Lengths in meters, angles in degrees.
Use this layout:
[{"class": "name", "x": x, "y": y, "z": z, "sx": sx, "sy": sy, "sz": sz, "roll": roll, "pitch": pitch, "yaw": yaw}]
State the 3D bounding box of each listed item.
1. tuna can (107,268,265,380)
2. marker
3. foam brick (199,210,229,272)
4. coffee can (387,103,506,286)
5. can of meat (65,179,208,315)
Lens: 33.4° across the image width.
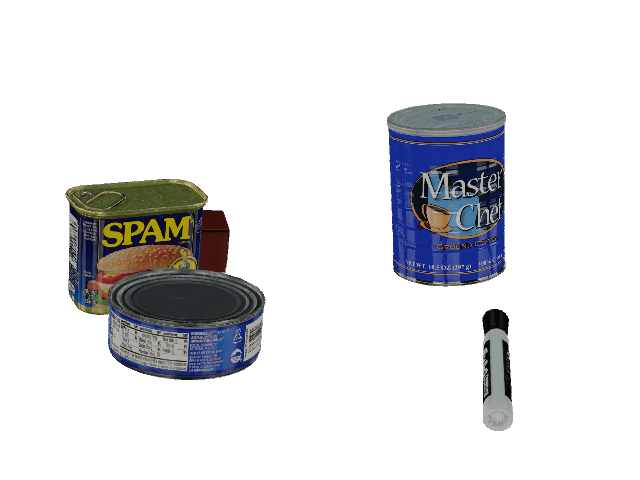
[{"class": "tuna can", "x": -0.074, "y": 0.045, "z": 0.588, "sx": 0.086, "sy": 0.034, "sz": 0.086, "roll": 5, "pitch": 17, "yaw": -2}, {"class": "marker", "x": 0.119, "y": 0.083, "z": 0.719, "sx": 0.020, "sy": 0.020, "sz": 0.121, "roll": 0, "pitch": 29, "yaw": 9}, {"class": "foam brick", "x": -0.139, "y": 0.001, "z": 1.132, "sx": 0.078, "sy": 0.051, "sz": 0.053, "roll": -1, "pitch": 25, "yaw": -11}, {"class": "coffee can", "x": 0.113, "y": -0.043, "z": 0.948, "sx": 0.103, "sy": 0.140, "sz": 0.103, "roll": -3, "pitch": 19, "yaw": 1}, {"class": "can of meat", "x": -0.139, "y": 0.004, "z": 0.806, "sx": 0.101, "sy": 0.084, "sz": 0.058, "roll": -6, "pitch": 25, "yaw": -29}]
